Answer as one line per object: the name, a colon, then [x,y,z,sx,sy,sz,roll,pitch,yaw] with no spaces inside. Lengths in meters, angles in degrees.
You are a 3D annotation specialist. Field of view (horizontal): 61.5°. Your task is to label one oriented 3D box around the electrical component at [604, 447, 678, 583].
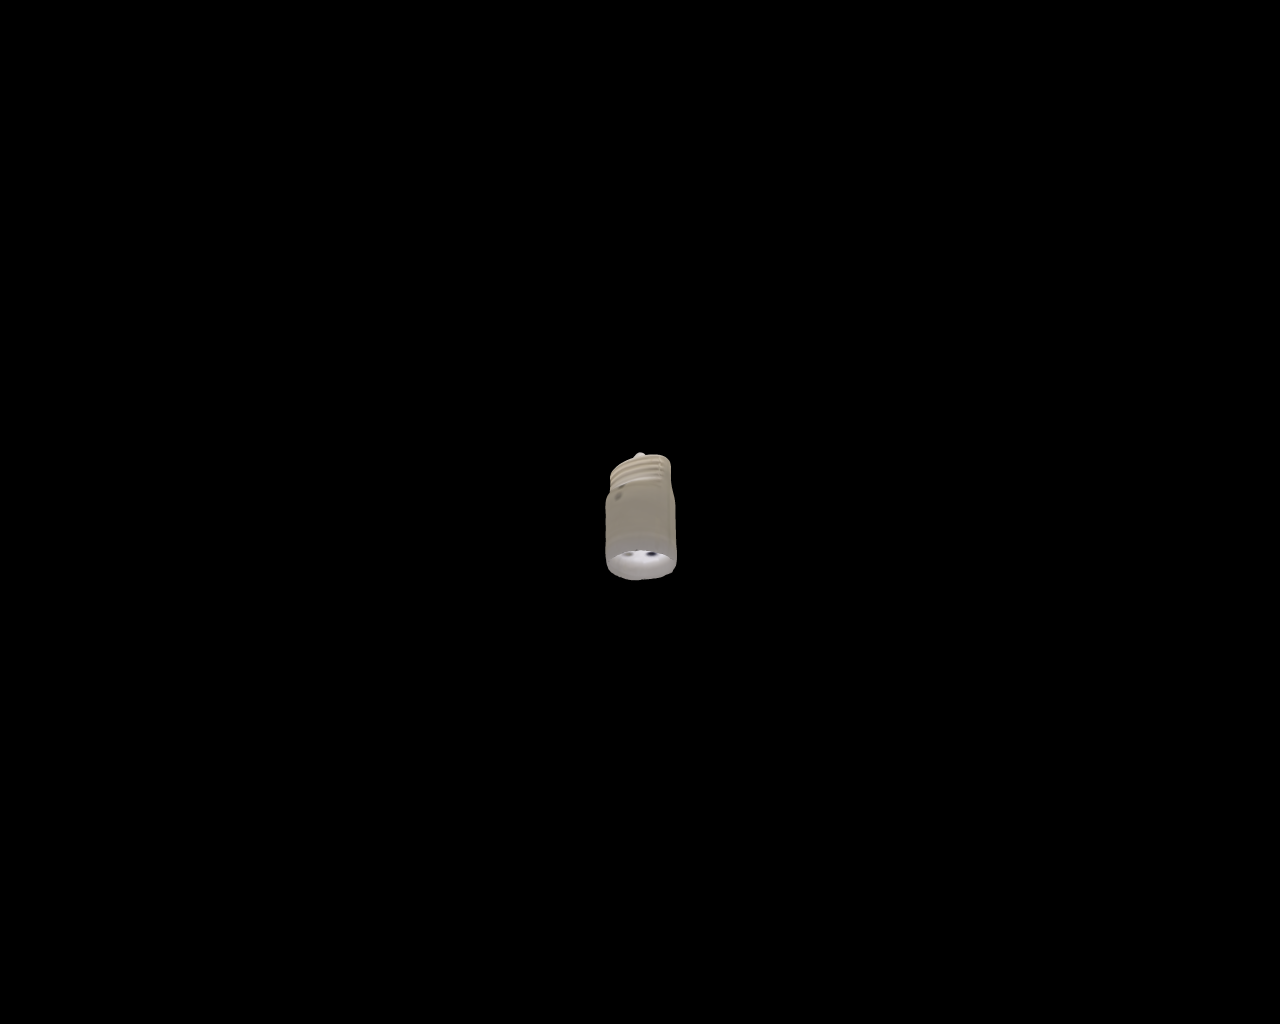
electrical component: [0.001,-0.003,0.650,0.043,0.081,0.043,0,-29,0]
